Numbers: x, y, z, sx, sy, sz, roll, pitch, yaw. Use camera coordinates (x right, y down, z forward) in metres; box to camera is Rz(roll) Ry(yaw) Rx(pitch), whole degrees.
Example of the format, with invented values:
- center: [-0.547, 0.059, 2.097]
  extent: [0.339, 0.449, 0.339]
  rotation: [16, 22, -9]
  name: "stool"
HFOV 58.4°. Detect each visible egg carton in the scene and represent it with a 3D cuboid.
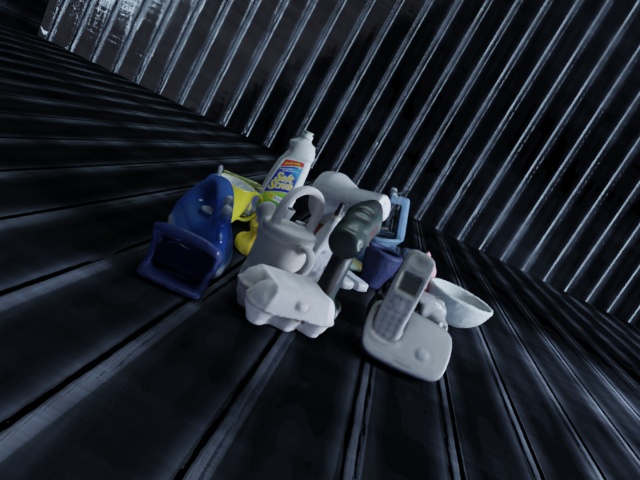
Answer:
- center: [-0.052, 0.093, 0.871]
  extent: [0.151, 0.069, 0.107]
  rotation: [19, 14, -32]
  name: "egg carton"

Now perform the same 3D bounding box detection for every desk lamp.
- center: [0.054, -0.027, 1.260]
  extent: [0.202, 0.213, 0.118]
  rotation: [34, 14, 35]
  name: "desk lamp"

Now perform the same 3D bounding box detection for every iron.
- center: [-0.184, -0.041, 0.996]
  extent: [0.119, 0.141, 0.257]
  rotation: [21, 13, -24]
  name: "iron"

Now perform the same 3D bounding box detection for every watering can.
- center: [-0.062, -0.008, 0.981]
  extent: [0.172, 0.194, 0.101]
  rotation: [31, 13, 24]
  name: "watering can"

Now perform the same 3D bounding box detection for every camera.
- center: [0.155, 0.131, 1.067]
  extent: [0.137, 0.101, 0.143]
  rotation: [21, 13, -23]
  name: "camera"

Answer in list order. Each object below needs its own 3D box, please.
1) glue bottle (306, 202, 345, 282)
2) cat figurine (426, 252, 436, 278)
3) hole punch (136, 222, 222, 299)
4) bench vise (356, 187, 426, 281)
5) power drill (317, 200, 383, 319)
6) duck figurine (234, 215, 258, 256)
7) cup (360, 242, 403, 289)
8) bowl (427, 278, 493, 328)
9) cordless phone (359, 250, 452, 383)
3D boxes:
- center: [0.010, 0.004, 1.133]
  extent: [0.037, 0.173, 0.078]
  rotation: [35, 15, 37]
  name: "glue bottle"
- center: [0.260, 0.087, 1.437]
  extent: [0.067, 0.118, 0.128]
  rotation: [32, 13, 26]
  name: "cat figurine"
- center: [-0.198, 0.019, 0.830]
  extent: [0.109, 0.091, 0.101]
  rotation: [25, 12, -5]
  name: "hole punch"
- center: [0.195, -0.012, 1.480]
  extent: [0.208, 0.220, 0.121]
  rotation: [22, 12, -18]
  name: "bench vise"
- center: [0.043, 0.028, 1.013]
  extent: [0.075, 0.208, 0.230]
  rotation: [27, 12, 6]
  name: "power drill"
- center: [-0.122, -0.015, 1.150]
  extent: [0.077, 0.086, 0.104]
  rotation: [25, 12, -5]
  name: "duck figurine"
- center: [0.139, 0.065, 1.336]
  extent: [0.091, 0.095, 0.118]
  rotation: [33, 14, 30]
  name: "cup"
- center: [0.316, 0.159, 1.351]
  extent: [0.167, 0.075, 0.167]
  rotation: [25, 12, -5]
  name: "bowl"
- center: [0.157, 0.120, 0.911]
  extent: [0.147, 0.185, 0.094]
  rotation: [25, 12, -4]
  name: "cordless phone"
